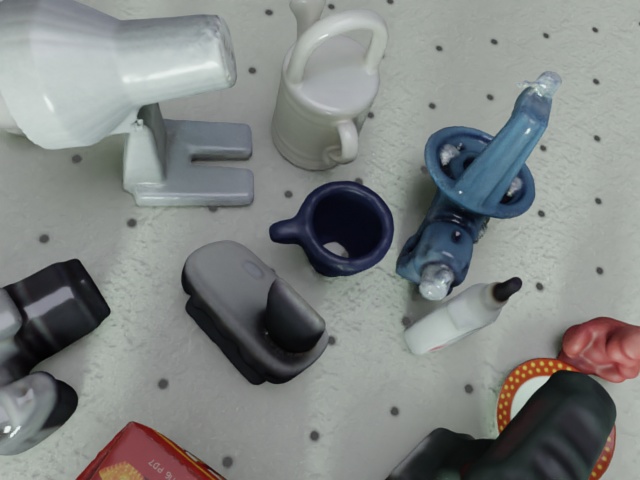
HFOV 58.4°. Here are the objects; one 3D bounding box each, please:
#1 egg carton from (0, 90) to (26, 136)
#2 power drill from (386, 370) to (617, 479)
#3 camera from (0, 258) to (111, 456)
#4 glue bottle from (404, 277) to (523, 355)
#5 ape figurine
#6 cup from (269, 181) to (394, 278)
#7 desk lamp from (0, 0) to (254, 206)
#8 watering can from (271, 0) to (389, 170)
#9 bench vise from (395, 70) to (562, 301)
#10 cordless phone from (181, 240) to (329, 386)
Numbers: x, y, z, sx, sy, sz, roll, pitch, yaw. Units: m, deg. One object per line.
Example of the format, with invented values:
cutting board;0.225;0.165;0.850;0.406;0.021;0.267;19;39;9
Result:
egg carton;-0.290;-0.180;0.592;0.107;0.069;0.150;-12;71;-16
power drill;0.123;0.199;0.448;0.230;0.208;0.075;-38;80;-22
camera;-0.244;0.084;0.479;0.137;0.100;0.143;-32;78;-21
glue bottle;0.137;0.065;0.523;0.078;0.173;0.037;-21;74;-18
ape figurine;0.298;0.109;0.583;0.076;0.092;0.077;-38;80;-22
cup;0.005;0.002;0.565;0.118;0.095;0.091;-5;69;-13
desk lamp;-0.156;-0.121;0.517;0.203;0.213;0.118;-1;69;-12
watering can;0.005;-0.165;0.578;0.101;0.194;0.173;-34;78;-21
bench vise;0.160;-0.043;0.546;0.121;0.219;0.207;10;67;-7
cordless phone;-0.051;0.046;0.487;0.147;0.185;0.094;42;67;7
